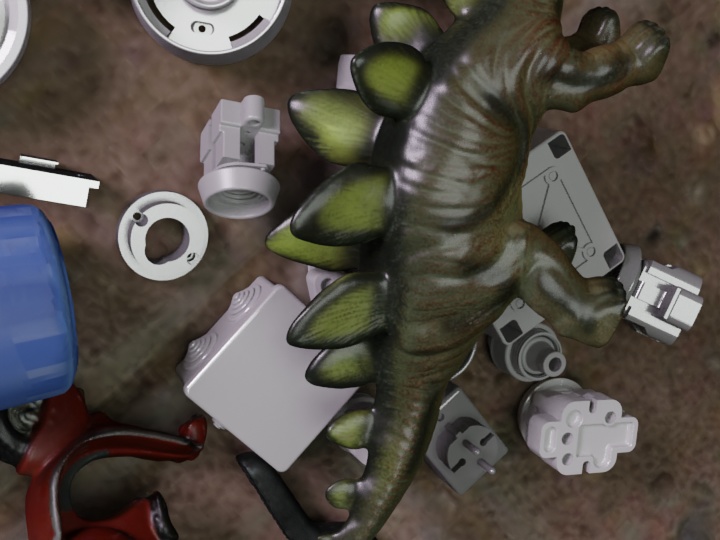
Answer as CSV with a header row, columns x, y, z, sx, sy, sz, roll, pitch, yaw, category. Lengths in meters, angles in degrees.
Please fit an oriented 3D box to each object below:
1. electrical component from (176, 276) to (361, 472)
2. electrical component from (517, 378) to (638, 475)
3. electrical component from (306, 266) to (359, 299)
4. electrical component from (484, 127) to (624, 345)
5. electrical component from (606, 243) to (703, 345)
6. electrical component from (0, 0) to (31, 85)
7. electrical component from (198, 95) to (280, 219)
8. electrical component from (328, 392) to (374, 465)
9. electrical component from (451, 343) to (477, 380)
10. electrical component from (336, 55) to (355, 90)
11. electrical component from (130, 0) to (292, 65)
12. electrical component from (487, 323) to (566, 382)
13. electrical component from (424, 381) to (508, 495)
x,y,z,sx,sy,sz,roll,pitch,yaw,category
-0.057,0.064,0.685,0.099,0.048,0.100,-48,113,-6,electrical component
0.149,0.110,0.770,0.078,0.057,0.058,0,101,-21,electrical component
0.000,0.000,0.688,0.078,0.057,0.058,-16,107,-17,electrical component
0.105,-0.025,0.725,0.109,0.056,0.108,-35,112,-10,electrical component
0.200,0.016,0.763,0.057,0.078,0.058,25,92,-5,electrical component
-0.228,-0.138,0.568,0.108,0.060,0.108,-5,103,-20,electrical component
-0.072,-0.064,0.641,0.048,0.066,0.055,8,65,-22,electrical component
0.004,0.108,0.719,0.040,0.046,0.040,-5,103,-20,electrical component
0.042,0.042,0.714,0.058,0.057,0.078,6,99,-22,electrical component
0.026,-0.109,0.672,0.096,0.062,0.061,1,101,-21,electrical component
-0.086,-0.170,0.628,0.099,0.064,0.099,-1,100,-7,electrical component
0.119,0.057,0.744,0.043,0.062,0.043,-5,103,-20,electrical component
0.068,0.117,0.729,0.047,0.077,0.065,-42,113,-8,electrical component
